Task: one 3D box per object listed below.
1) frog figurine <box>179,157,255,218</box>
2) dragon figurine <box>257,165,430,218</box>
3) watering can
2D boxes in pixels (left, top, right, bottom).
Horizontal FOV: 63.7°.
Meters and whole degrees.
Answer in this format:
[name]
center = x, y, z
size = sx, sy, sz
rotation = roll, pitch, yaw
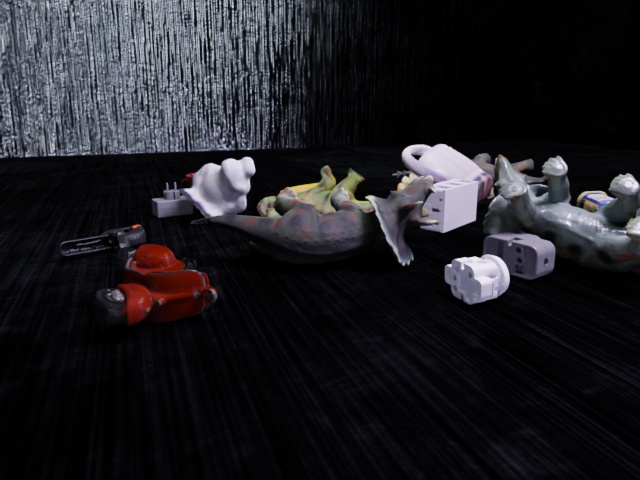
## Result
[frog figurine]
center = -0.207, -0.124, 1.138
size = 0.139, 0.159, 0.121
rotation = 46, 3, 26
[dragon figurine]
center = 0.003, -0.054, 1.066
size = 0.245, 0.120, 0.412
rotation = -28, 25, -26
[watering can]
center = 0.339, -0.176, 1.304
size = 0.227, 0.102, 0.350
rotation = 40, 30, 21
